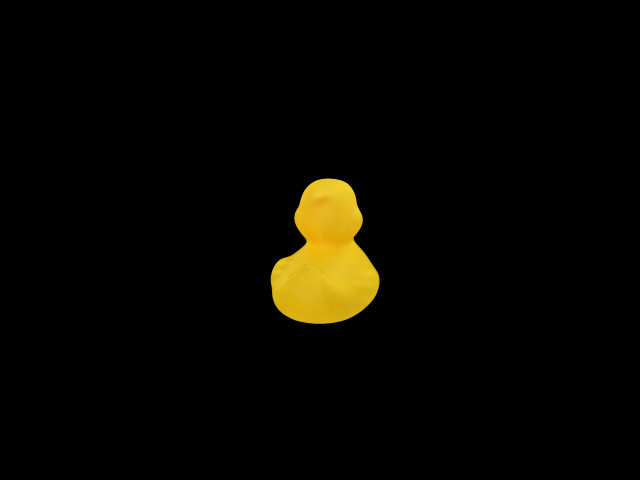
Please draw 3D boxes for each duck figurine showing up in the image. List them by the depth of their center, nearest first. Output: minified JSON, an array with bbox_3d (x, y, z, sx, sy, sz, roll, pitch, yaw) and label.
[{"bbox_3d":[0.004,0.001,0.400,0.077,0.086,0.105,6,23,15],"label":"duck figurine"}]
